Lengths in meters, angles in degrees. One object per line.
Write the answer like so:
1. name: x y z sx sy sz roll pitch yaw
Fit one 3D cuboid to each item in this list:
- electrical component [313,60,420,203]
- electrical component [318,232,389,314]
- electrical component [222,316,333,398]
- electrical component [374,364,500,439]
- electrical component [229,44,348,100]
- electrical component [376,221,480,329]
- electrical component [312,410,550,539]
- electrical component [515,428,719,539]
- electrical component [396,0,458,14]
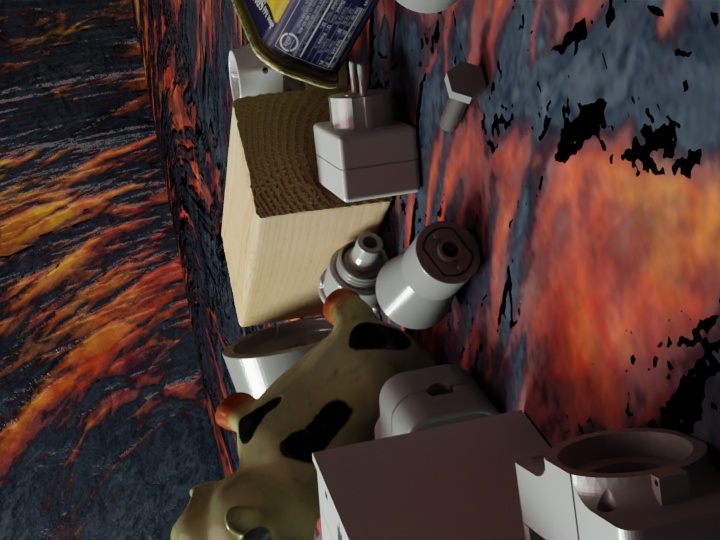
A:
1. electrical component: 0.002 -0.086 0.640 0.066 0.047 0.076 -137 39 -69
2. electrical component: 0.000 0.000 0.718 0.062 0.048 0.048 111 148 -52
3. electrical component: -0.049 0.080 0.853 0.108 0.108 0.060 -156 52 -74
4. electrical component: 0.042 0.103 0.586 0.059 0.054 0.095 -126 29 -62
5. electrical component: -0.051 -0.152 0.750 0.043 0.077 0.079 -115 21 -49
6. electrical component: 0.037 0.001 0.567 0.065 0.044 0.044 125 135 -65
7. electrical component: 0.055 0.142 0.446 0.186 0.105 0.060 -123 27 -60
8. electrical component: 0.093 0.089 0.367 0.089 0.050 0.055 -163 64 -75
9. electrical component: 0.035 -0.144 0.471 0.078 0.040 0.040 132 128 -74
